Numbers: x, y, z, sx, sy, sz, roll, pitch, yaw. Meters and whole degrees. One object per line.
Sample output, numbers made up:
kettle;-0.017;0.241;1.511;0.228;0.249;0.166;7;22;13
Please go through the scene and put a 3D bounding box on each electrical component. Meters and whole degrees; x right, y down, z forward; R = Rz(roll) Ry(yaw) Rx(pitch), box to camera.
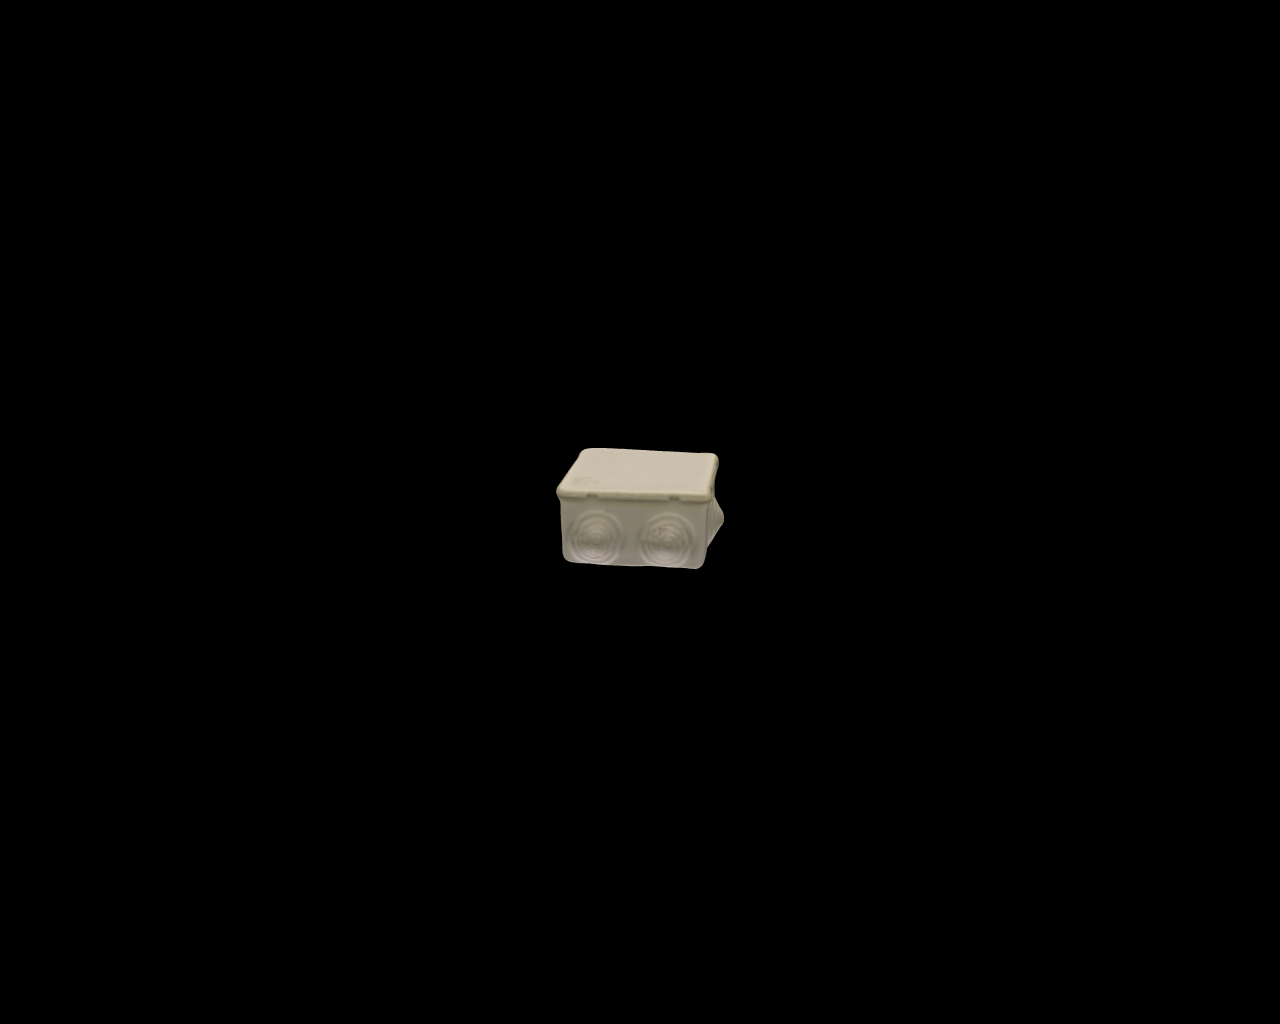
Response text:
electrical component;0.001;-0.003;0.650;0.100;0.048;0.100;3;20;7
